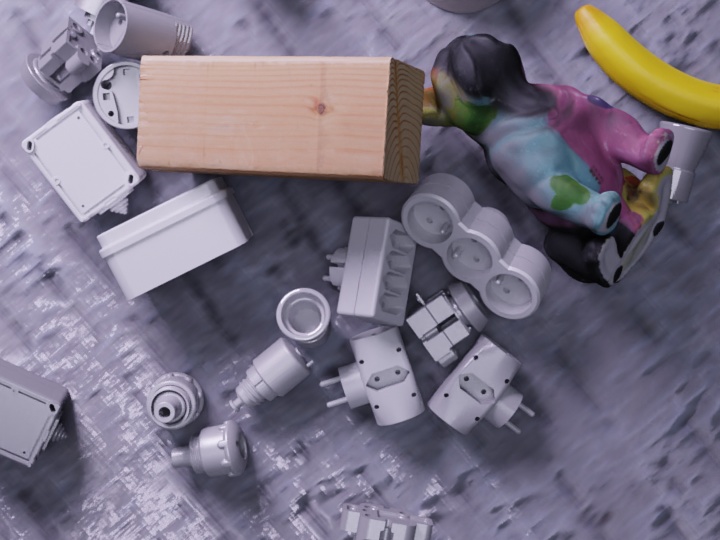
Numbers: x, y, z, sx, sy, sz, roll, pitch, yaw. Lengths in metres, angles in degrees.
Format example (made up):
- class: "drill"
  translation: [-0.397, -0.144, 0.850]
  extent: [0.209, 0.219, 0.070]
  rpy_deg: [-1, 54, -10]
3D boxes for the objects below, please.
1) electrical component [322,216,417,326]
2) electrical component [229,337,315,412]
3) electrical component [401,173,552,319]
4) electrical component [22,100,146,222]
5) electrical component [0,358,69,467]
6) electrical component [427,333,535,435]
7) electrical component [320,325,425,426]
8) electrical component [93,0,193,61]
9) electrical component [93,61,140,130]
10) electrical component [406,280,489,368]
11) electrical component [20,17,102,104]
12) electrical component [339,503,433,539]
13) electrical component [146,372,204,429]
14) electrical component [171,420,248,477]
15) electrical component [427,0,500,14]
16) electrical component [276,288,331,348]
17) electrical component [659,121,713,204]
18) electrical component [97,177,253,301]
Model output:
- class: "electrical component"
  translation: [0.000, 0.000, 0.905]
  extent: [0.076, 0.047, 0.083]
  rpy_deg: [4, 81, 36]
- class: "electrical component"
  translation: [-0.078, 0.092, 0.918]
  extent: [0.078, 0.040, 0.040]
  rpy_deg: [-40, 93, 3]
- class: "electrical component"
  translation: [0.103, -0.028, 0.897]
  extent: [0.138, 0.073, 0.052]
  rpy_deg: [42, 130, -4]
- class: "electrical component"
  translation: [-0.224, -0.087, 0.898]
  extent: [0.062, 0.061, 0.096]
  rpy_deg: [-35, 101, 3]
- class: "electrical component"
  translation: [-0.293, 0.120, 0.915]
  extent: [0.096, 0.061, 0.061]
  rpy_deg: [26, 95, -10]
- class: "electrical component"
  translation: [0.112, 0.108, 0.917]
  extent: [0.079, 0.043, 0.077]
  rpy_deg: [37, 94, -3]
- class: "electrical component"
  translation: [0.006, 0.094, 0.916]
  extent: [0.079, 0.043, 0.077]
  rpy_deg: [-18, 94, 2]
- class: "electrical component"
  translation: [-0.172, -0.192, 0.882]
  extent: [0.043, 0.081, 0.043]
  rpy_deg: [-3, 85, 39]
- class: "electrical component"
  translation: [-0.189, -0.144, 0.896]
  extent: [0.055, 0.047, 0.055]
  rpy_deg: [0, 95, 1]
- class: "electrical component"
  translation: [0.075, 0.041, 0.911]
  extent: [0.055, 0.048, 0.066]
  rpy_deg: [-35, 94, 11]
- class: "electrical component"
  translation: [-0.247, -0.170, 0.890]
  extent: [0.055, 0.066, 0.048]
  rpy_deg: [-36, 127, 19]
- class: "electrical component"
  translation: [0.019, 0.237, 0.921]
  extent: [0.078, 0.058, 0.057]
  rpy_deg: [10, 92, -1]
- class: "electrical component"
  translation: [-0.160, 0.114, 0.910]
  extent: [0.048, 0.062, 0.048]
  rpy_deg: [0, 95, 0]
- class: "electrical component"
  translation: [-0.130, 0.156, 0.923]
  extent: [0.062, 0.048, 0.048]
  rpy_deg: [-11, 95, 9]
- class: "electrical component"
  translation: [0.086, -0.271, 0.888]
  extent: [0.099, 0.064, 0.099]
  rpy_deg: [-1, 81, 5]
- class: "electrical component"
  translation: [-0.044, 0.043, 0.901]
  extent: [0.044, 0.065, 0.044]
  rpy_deg: [-1, 76, 3]
- class: "electrical component"
  translation: [0.265, -0.088, 0.902]
  extent: [0.044, 0.044, 0.065]
  rpy_deg: [13, 99, -1]
- class: "electrical component"
  translation: [-0.152, -0.028, 0.890]
  extent: [0.113, 0.078, 0.057]
  rpy_deg: [-26, 97, 2]
